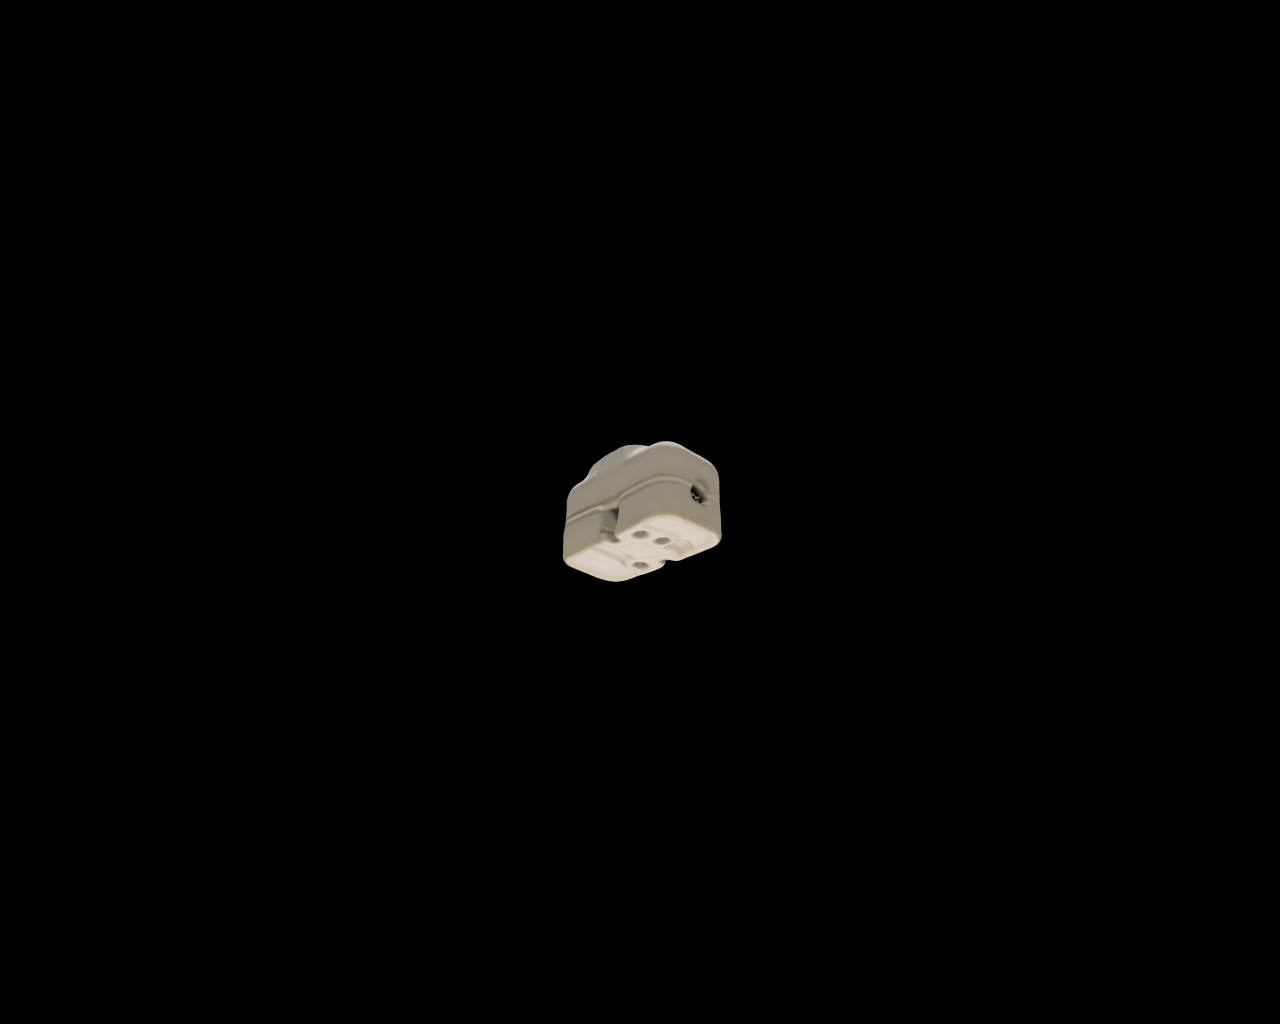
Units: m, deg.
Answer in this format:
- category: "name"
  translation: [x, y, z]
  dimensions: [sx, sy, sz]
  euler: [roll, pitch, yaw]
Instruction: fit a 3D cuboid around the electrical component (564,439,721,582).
- category: "electrical component"
  translation: [0.001, -0.003, 0.650]
  dimensions: [0.095, 0.059, 0.053]
  euler: [-25, -37, 38]
